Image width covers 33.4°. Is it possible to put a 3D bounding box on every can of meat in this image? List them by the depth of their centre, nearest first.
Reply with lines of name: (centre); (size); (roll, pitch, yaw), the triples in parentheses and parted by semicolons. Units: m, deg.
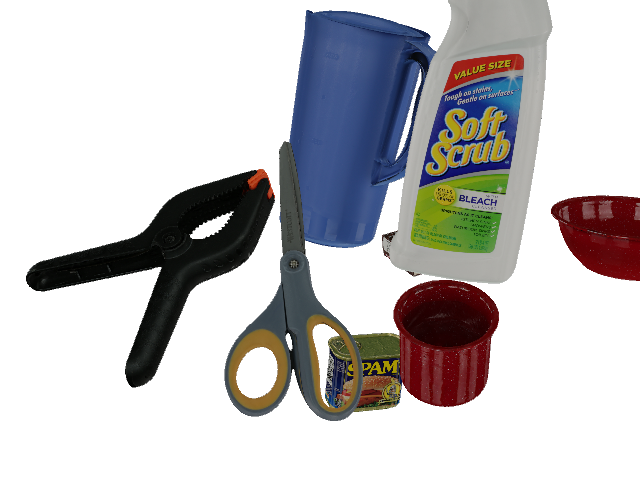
can of meat: (0.058, 0.171, 1.373); (0.102, 0.084, 0.057); (-2, 24, -17)

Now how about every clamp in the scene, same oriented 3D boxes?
clamp: (-0.127, 0.009, 0.865); (0.165, 0.036, 0.209); (28, 61, 33)

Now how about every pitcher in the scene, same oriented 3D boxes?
pitcher: (0.036, -0.117, 1.139); (0.145, 0.243, 0.149); (9, 17, -6)

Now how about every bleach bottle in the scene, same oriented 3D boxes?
bleach bottle: (0.111, -0.096, 0.787); (0.103, 0.251, 0.068); (9, 25, 14)

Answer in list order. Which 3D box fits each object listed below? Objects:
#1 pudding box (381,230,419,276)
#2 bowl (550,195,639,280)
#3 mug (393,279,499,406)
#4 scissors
pudding box: (0.162, 0.009, 1.594); (0.113, 0.039, 0.090); (-18, 28, -21)
bowl: (0.311, 0.000, 1.070); (0.162, 0.055, 0.162); (1, 17, -1)
mug: (0.113, 0.088, 0.977); (0.093, 0.081, 0.117); (-3, 39, 1)
scissors: (-0.033, 0.030, 0.701); (0.096, 0.202, 0.016); (-19, -26, -5)
